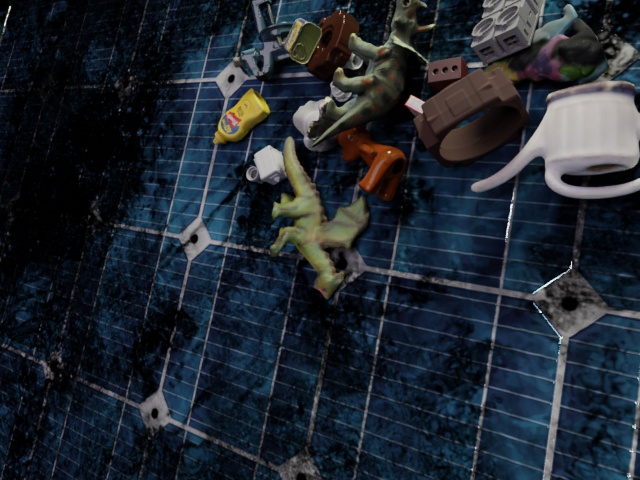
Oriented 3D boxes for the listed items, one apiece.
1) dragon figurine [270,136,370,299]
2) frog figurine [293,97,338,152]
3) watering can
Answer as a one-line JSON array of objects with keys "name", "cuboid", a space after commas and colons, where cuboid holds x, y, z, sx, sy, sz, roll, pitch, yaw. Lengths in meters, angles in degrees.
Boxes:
[{"name": "dragon figurine", "cuboid": [0.004, -0.064, 1.265, 0.243, 0.121, 0.414, 2, 80, 13]}, {"name": "frog figurine", "cuboid": [-0.004, -0.294, 1.324, 0.160, 0.122, 0.137, -162, 82, -68]}, {"name": "watering can", "cuboid": [0.471, -0.188, 0.991, 0.347, 0.103, 0.226, 0, 78, 26]}]
